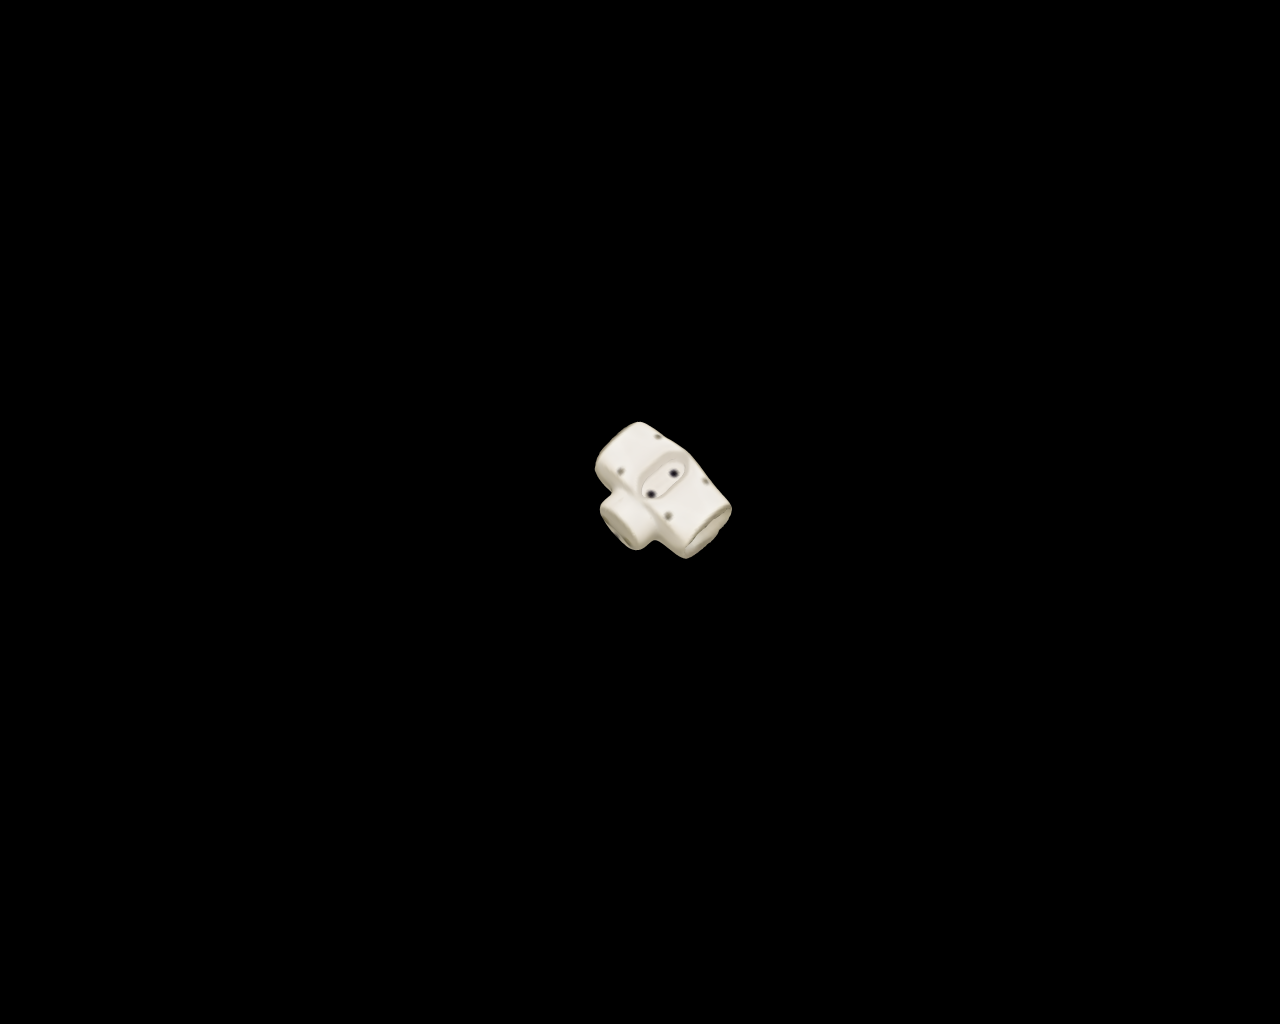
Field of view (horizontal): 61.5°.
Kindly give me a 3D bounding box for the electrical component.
[{"bbox_3d":[0.001,-0.003,0.650,0.079,0.077,0.043,-41,-15,-14],"label":"electrical component"}]
